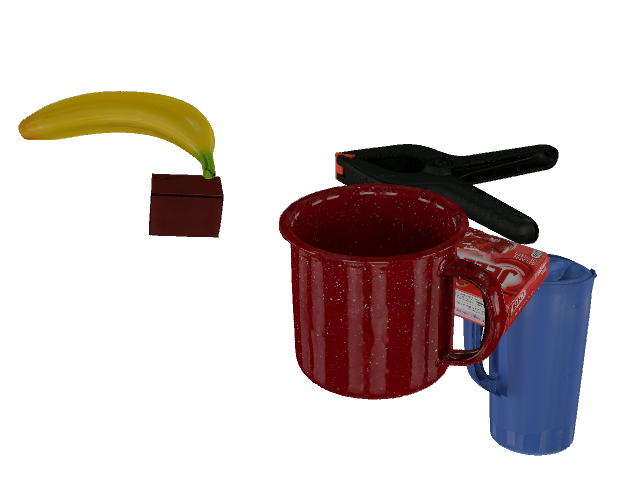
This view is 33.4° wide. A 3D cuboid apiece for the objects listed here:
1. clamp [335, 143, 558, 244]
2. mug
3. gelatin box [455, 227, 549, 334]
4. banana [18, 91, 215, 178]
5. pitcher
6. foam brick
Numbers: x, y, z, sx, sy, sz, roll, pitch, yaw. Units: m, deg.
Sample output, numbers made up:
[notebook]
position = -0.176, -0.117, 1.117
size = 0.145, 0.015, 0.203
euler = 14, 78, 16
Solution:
[clamp]
position = 0.119, -0.061, 0.998
size = 0.210, 0.036, 0.164
euler = 12, 33, 21
[mug]
position = 0.037, 0.028, 0.532
size = 0.117, 0.081, 0.093
euler = 13, 28, 28
[gelatin box]
position = 0.117, 0.025, 0.806
size = 0.089, 0.030, 0.073
euler = 21, 43, 27
[banana]
position = -0.171, -0.104, 0.944
size = 0.198, 0.037, 0.069
euler = 12, 48, 19
[pitcher]
position = 0.265, 0.145, 1.356
size = 0.149, 0.243, 0.144
euler = 5, 16, 18
[foam brick]
position = -0.147, -0.038, 1.162
size = 0.078, 0.051, 0.053
euler = 2, 27, -9
